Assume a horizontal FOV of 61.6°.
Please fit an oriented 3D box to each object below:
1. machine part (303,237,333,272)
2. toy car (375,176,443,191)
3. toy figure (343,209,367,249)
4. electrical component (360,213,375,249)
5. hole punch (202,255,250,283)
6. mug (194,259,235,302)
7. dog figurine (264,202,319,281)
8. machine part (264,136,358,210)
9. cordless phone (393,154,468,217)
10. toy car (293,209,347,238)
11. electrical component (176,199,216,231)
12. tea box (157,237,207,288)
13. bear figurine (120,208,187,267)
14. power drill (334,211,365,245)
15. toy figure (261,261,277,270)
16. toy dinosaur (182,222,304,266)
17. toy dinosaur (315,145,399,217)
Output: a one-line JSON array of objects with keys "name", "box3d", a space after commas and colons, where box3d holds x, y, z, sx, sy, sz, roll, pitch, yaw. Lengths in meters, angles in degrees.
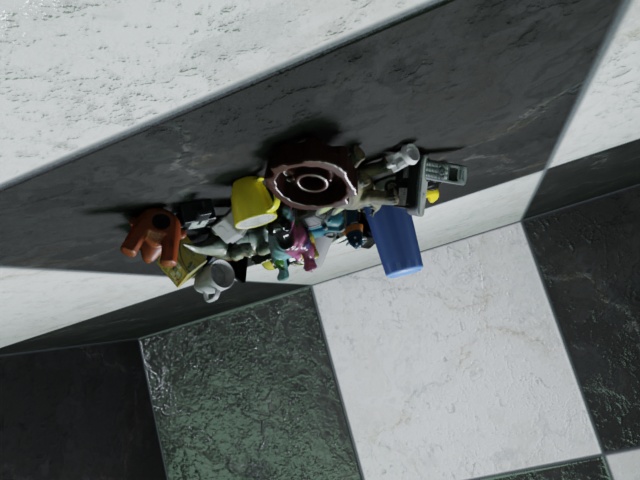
[{"name": "machine part", "box3d": [-0.003, -0.005, 1.540, 0.079, 0.079, 0.243, -8, 134, -36]}, {"name": "toy car", "box3d": [0.241, -0.149, 1.414, 0.202, 0.056, 0.073, -17, 163, 0]}, {"name": "toy figure", "box3d": [0.084, -0.047, 1.440, 0.064, 0.154, 0.057, -23, 164, 33]}, {"name": "electrical component", "box3d": [0.105, -0.039, 1.578, 0.058, 0.134, 0.115, -41, 160, 15]}, {"name": "hole punch", "box3d": [-0.271, 0.060, 1.558, 0.092, 0.116, 0.142, -8, 150, 25]}, {"name": "mug", "box3d": [-0.294, 0.118, 1.457, 0.080, 0.109, 0.107, 18, 149, -40]}, {"name": "dog figurine", "box3d": [-0.082, -0.026, 1.295, 0.109, 0.219, 0.192, -15, -156, 8]}, {"name": "machine part", "box3d": [-0.015, -0.120, 1.012, 0.179, 0.056, 0.179, 4, 152, 2]}, {"name": "cordless phone", "box3d": [0.275, -0.125, 1.290, 0.184, 0.146, 0.089, 4, -178, -28]}, {"name": "toy car", "box3d": [-0.016, -0.065, 1.396, 0.162, 0.109, 0.102, -8, 151, 27]}, {"name": "electrical component", "box3d": [-0.267, -0.058, 1.164, 0.075, 0.047, 0.119, -12, 169, -22]}, {"name": "tea box", "box3d": [-0.375, 0.059, 1.447, 0.068, 0.098, 0.169, -40, -176, -28]}, {"name": "bear figurine", "box3d": [-0.369, 0.009, 1.175, 0.120, 0.132, 0.196, 19, 152, -19]}, {"name": "power drill", "box3d": [0.138, -0.042, 1.795, 0.207, 0.086, 0.232, -3, 163, -20]}, {"name": "toy figure", "box3d": [-0.117, 0.046, 1.820, 0.180, 0.089, 0.082, -12, 165, -4]}, {"name": "toy dinosaur", "box3d": [-0.215, 0.009, 1.438, 0.405, 0.131, 0.192, 1, 161, -38]}, {"name": "toy dinosaur", "box3d": [0.073, -0.116, 1.228, 0.199, 0.105, 0.471, -13, 163, 28]}]
